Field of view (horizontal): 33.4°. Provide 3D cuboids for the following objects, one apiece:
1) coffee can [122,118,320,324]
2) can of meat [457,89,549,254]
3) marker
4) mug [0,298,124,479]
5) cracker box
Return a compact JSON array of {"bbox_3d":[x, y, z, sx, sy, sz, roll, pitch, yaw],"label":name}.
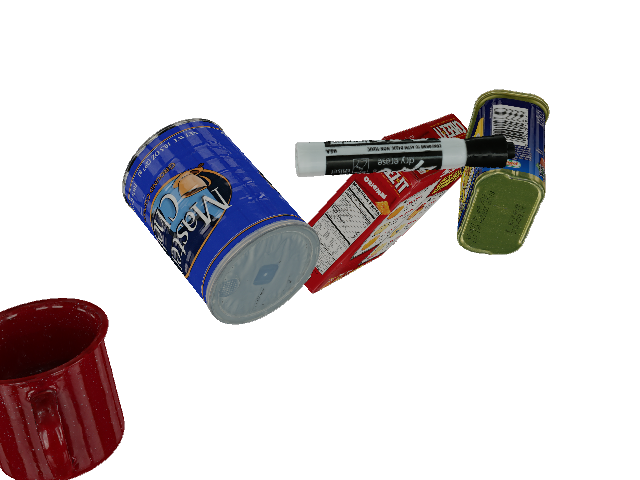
[{"bbox_3d":[-0.081,-0.017,0.860,0.102,0.103,0.140,0,39,-48],"label":"coffee can"},{"bbox_3d":[0.139,-0.050,0.819,0.057,0.084,0.102,9,-37,0],"label":"can of meat"},{"bbox_3d":[0.047,-0.047,0.585,0.121,0.020,0.020,-3,0,-5],"label":"marker"},{"bbox_3d":[-0.163,0.098,0.643,0.093,0.081,0.117,-16,28,-15],"label":"mug"},{"bbox_3d":[0.072,-0.045,1.250,0.163,0.072,0.214,-26,-18,-52],"label":"cracker box"}]
